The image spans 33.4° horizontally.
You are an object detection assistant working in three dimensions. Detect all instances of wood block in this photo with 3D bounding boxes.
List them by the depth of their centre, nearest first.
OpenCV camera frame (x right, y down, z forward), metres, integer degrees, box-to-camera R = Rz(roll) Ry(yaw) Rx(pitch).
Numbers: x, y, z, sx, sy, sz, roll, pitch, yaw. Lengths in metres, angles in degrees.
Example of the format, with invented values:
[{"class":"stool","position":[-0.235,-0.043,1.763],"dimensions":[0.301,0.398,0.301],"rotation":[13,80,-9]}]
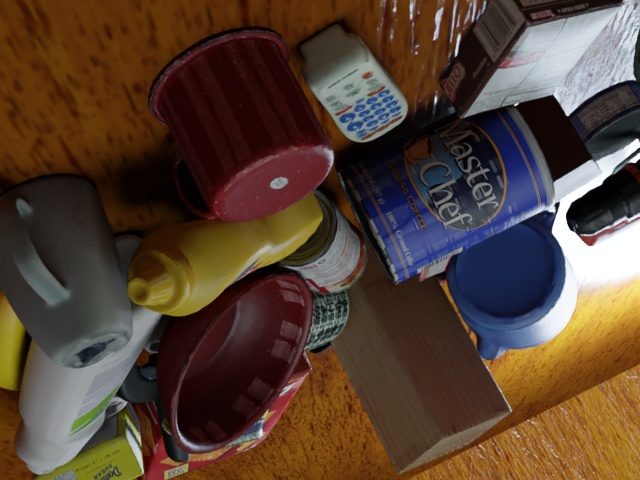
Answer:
[{"class":"wood block","position":[0.078,0.100,1.003],"dimensions":[0.090,0.206,0.090],"rotation":[-14,156,-32]}]

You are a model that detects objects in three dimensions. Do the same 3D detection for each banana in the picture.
[{"class":"banana","position":[-0.233,0.080,0.824],"dimensions":[0.069,0.037,0.198],"rotation":[-48,167,-15]}]

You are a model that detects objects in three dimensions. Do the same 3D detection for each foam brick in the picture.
[{"class":"foam brick","position":[0.194,-0.079,0.903],"dimensions":[0.051,0.078,0.053],"rotation":[-32,157,16]}]

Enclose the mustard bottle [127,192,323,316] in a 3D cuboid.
[{"class":"mustard bottle","position":[-0.073,0.008,0.721],"dimensions":[0.096,0.058,0.191],"rotation":[-24,-177,25]}]

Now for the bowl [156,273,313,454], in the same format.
[{"class":"bowl","position":[-0.076,0.086,0.839],"dimensions":[0.161,0.055,0.162],"rotation":[-38,146,-33]}]

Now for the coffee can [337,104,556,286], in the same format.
[{"class":"coffee can","position":[0.098,-0.040,0.839],"dimensions":[0.140,0.103,0.103],"rotation":[-27,160,-1]}]

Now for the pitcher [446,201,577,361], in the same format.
[{"class":"pitcher","position":[0.194,0.031,1.063],"dimensions":[0.145,0.149,0.242],"rotation":[-21,169,9]}]

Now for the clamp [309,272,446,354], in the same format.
[{"class":"clamp","position":[0.062,0.059,1.131],"dimensions":[0.171,0.039,0.120],"rotation":[-29,165,-13]}]

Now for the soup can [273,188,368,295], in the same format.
[{"class":"soup can","position":[-0.006,0.001,0.862],"dimensions":[0.068,0.068,0.102],"rotation":[-30,159,7]}]

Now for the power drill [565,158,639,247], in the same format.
[{"class":"power drill","position":[0.323,-0.043,1.125],"dimensions":[0.184,0.057,0.188],"rotation":[-27,172,-6]}]

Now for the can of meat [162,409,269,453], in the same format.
[{"class":"can of meat","position":[-0.082,0.134,0.954],"dimensions":[0.101,0.058,0.084],"rotation":[-1,118,-54]}]

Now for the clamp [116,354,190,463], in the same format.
[{"class":"clamp","position":[-0.135,0.121,0.960],"dimensions":[0.164,0.036,0.209],"rotation":[-59,146,1]}]

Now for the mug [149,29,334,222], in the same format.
[{"class":"mug","position":[-0.051,-0.058,0.642],"dimensions":[0.093,0.081,0.117],"rotation":[-3,149,-48]}]

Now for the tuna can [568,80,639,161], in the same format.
[{"class":"tuna can","position":[0.267,-0.109,0.985],"dimensions":[0.086,0.034,0.086],"rotation":[-24,160,-10]}]

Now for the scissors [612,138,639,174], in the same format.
[{"class":"scissors","position":[0.317,-0.094,1.040],"dimensions":[0.201,0.016,0.096],"rotation":[-34,174,-30]}]

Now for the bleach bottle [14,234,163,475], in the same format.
[{"class":"bleach bottle","position":[-0.191,0.108,0.821],"dimensions":[0.102,0.068,0.251],"rotation":[-34,161,-48]}]

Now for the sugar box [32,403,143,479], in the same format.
[{"class":"sugar box","position":[-0.216,0.198,1.001],"dimensions":[0.093,0.048,0.176],"rotation":[-25,-174,-7]}]

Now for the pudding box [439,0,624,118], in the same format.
[{"class":"pudding box","position":[0.147,-0.139,0.757],"dimensions":[0.089,0.039,0.114],"rotation":[-17,160,-27]}]

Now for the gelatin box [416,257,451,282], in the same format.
[{"class":"gelatin box","position":[0.088,-0.014,0.936],"dimensions":[0.030,0.073,0.089],"rotation":[-21,160,-13]}]

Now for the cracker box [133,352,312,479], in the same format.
[{"class":"cracker box","position":[-0.117,0.182,1.157],"dimensions":[0.164,0.072,0.214],"rotation":[-17,157,-26]}]
